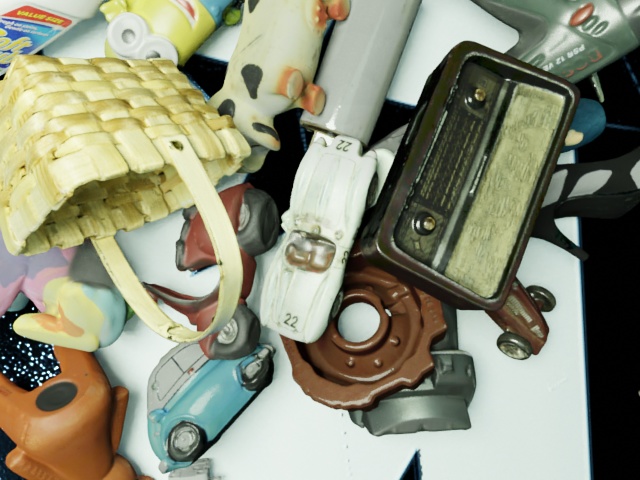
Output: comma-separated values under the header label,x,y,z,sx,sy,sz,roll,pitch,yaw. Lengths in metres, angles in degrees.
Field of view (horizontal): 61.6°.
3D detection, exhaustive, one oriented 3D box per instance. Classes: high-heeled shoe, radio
label,x,y,z,sx,sy,sz,roll,pitch,yaw
high-heeled shoe,0.298,-0.083,0.612,0.249,0.086,0.145,-43,73,-15
radio,0.136,-0.060,0.503,0.131,0.073,0.229,24,79,-5

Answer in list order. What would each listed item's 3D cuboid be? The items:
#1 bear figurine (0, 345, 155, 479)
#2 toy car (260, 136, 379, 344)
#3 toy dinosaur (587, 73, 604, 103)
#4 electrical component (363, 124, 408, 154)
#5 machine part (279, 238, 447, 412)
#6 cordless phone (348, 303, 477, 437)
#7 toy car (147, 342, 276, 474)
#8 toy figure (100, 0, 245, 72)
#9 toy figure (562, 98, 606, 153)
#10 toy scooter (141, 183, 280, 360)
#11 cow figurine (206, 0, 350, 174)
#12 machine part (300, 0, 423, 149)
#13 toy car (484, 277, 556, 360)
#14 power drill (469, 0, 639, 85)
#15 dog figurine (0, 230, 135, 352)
label,x,y,z,sx,sy,sz,roll,pitch,yaw
bear figurine,-0.251,0.214,0.558,0.120,0.132,0.195,-32,135,-35
toy car,-0.001,-0.002,0.518,0.074,0.056,0.201,18,94,19
toy dinosaur,0.247,-0.355,0.544,0.192,0.131,0.404,6,102,6
electrical component,0.079,-0.076,0.585,0.119,0.048,0.074,-32,98,-4
machine part,0.041,0.085,0.555,0.179,0.056,0.179,-5,67,12
cordless phone,0.098,0.117,0.604,0.147,0.089,0.184,-2,85,-5
toy car,-0.124,0.154,0.561,0.103,0.109,0.161,41,82,8
toy figure,-0.133,-0.223,0.527,0.082,0.089,0.180,36,82,6
toy figure,0.231,-0.115,0.590,0.154,0.064,0.057,-16,96,-6
toy scooter,-0.119,0.027,0.552,0.135,0.075,0.184,2,74,19
cow figurine,-0.058,-0.160,0.522,0.127,0.085,0.194,17,93,32
machine part,0.043,-0.185,0.553,0.079,0.079,0.243,21,93,-9
toy car,0.191,0.046,0.596,0.202,0.053,0.089,46,59,-8
power drill,0.221,-0.245,0.509,0.207,0.086,0.232,34,134,-18
dog figurine,-0.257,-0.019,0.523,0.191,0.108,0.219,16,92,-8
